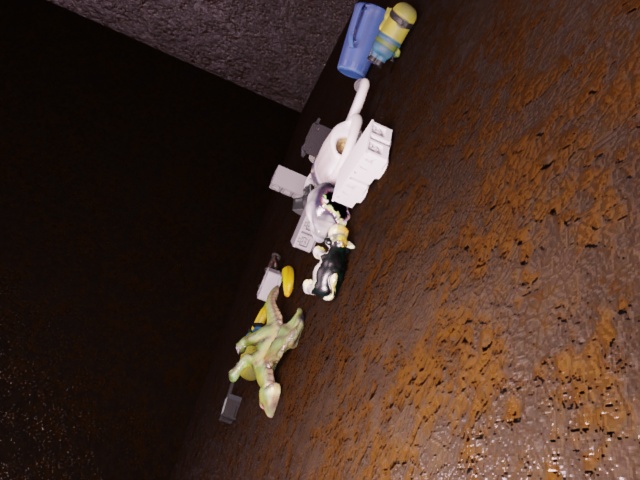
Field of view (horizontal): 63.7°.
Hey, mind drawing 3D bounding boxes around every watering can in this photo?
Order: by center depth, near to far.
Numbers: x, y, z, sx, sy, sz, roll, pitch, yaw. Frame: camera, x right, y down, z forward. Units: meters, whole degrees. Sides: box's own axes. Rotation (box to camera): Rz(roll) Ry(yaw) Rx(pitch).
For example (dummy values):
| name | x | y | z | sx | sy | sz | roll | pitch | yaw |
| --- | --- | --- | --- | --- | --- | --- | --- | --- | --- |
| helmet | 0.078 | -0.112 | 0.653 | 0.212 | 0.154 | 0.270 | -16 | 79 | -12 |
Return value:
| name | x | y | z | sx | sy | sz | roll | pitch | yaw |
| --- | --- | --- | --- | --- | --- | --- | --- | --- | --- |
| watering can | 0.067 | -0.273 | 1.426 | 0.220 | 0.104 | 0.356 | 127 | 162 | -54 |

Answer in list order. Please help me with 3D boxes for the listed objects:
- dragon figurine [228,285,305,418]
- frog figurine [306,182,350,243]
| name | x | y | z | sx | sy | sz | roll | pitch | yaw |
| --- | --- | --- | --- | --- | --- | --- | --- | --- | --- |
| dragon figurine | -0.108 | 0.253 | 1.333 | 0.239 | 0.121 | 0.420 | -32 | 35 | 42 |
| frog figurine | 0.004 | -0.065 | 1.292 | 0.157 | 0.122 | 0.140 | -35 | 52 | 51 |
